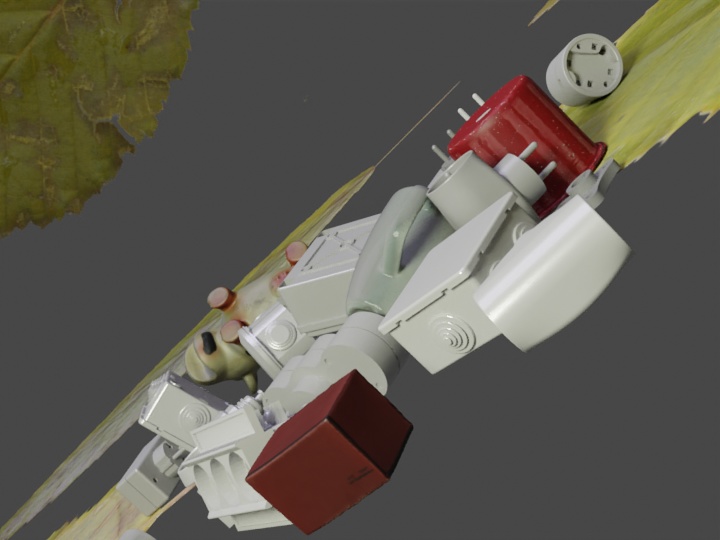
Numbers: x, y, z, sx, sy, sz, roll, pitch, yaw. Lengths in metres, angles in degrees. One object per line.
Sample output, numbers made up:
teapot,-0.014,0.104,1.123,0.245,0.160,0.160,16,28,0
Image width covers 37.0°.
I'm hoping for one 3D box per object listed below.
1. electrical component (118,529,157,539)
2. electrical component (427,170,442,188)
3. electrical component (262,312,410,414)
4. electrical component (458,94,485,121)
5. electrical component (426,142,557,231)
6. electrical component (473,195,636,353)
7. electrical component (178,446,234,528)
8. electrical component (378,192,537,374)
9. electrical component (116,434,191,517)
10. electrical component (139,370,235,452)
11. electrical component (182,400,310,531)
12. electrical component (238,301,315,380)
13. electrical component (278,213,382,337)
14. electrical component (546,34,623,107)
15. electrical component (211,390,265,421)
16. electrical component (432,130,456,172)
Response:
electrical component,-0.201,0.255,0.860,0.079,0.044,0.077,-38,11,43
electrical component,0.078,-0.061,1.017,0.043,0.043,0.081,-39,10,42
electrical component,-0.027,0.088,0.771,0.138,0.052,0.073,-38,11,48
electrical component,0.124,-0.127,0.989,0.066,0.077,0.047,-45,8,7
electrical component,0.099,-0.052,0.730,0.079,0.077,0.043,-46,7,-4
electrical component,0.102,-0.002,0.582,0.077,0.043,0.079,-44,8,11
electrical component,-0.104,0.156,0.817,0.048,0.055,0.066,-45,8,7
electrical component,0.070,0.010,0.673,0.100,0.048,0.099,-38,11,46
electrical component,-0.204,0.203,1.137,0.076,0.047,0.083,-43,8,23
electrical component,-0.165,0.143,1.058,0.048,0.100,0.100,-59,9,-2
electrical component,-0.067,0.129,0.721,0.063,0.078,0.121,-25,-3,-29
electrical component,-0.071,0.072,0.989,0.051,0.080,0.080,-42,7,-8
electrical component,0.000,0.000,0.950,0.109,0.056,0.108,-15,24,31
electrical component,0.194,-0.172,0.937,0.055,0.055,0.047,-48,4,-12
electrical component,-0.115,0.144,0.997,0.078,0.040,0.040,-48,8,-17
electrical component,0.097,-0.089,0.939,0.083,0.076,0.047,-46,8,1
